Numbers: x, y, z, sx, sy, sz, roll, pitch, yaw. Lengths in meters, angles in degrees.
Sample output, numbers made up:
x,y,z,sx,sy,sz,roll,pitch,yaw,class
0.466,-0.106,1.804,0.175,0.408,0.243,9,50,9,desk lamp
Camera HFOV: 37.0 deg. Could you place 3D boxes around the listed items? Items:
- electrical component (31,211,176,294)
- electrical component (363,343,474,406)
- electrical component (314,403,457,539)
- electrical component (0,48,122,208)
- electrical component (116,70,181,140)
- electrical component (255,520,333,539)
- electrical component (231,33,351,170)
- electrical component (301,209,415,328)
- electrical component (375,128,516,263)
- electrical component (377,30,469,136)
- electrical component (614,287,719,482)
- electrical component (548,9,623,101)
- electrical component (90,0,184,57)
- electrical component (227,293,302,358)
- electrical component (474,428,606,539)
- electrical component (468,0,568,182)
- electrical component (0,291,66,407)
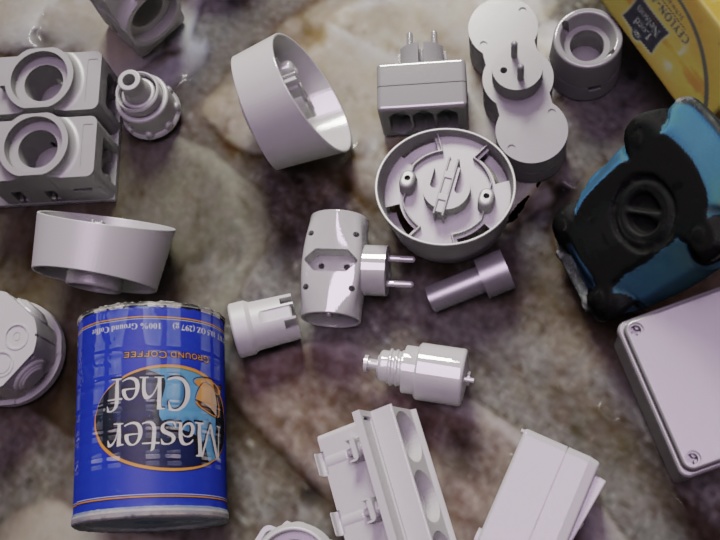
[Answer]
x,y,z,sx,sy,sz,roll,pitch,yaw,class
-0.187,-0.017,0.780,0.099,0.099,0.064,7,80,10,electrical component
0.041,0.070,0.749,0.078,0.040,0.040,8,74,10,electrical component
0.019,0.157,0.707,0.063,0.079,0.121,-24,70,19,electrical component
-0.287,-0.108,0.840,0.186,0.060,0.105,-3,72,7,electrical component
-0.168,-0.132,0.830,0.048,0.062,0.048,-2,72,7,electrical component
-0.039,0.198,0.710,0.078,0.057,0.058,30,79,15,electrical component
-0.053,-0.124,0.796,0.064,0.099,0.099,-20,71,8,electrical component
0.000,0.000,0.775,0.079,0.043,0.077,2,73,9,electrical component
0.062,-0.054,0.773,0.099,0.064,0.099,-2,72,7,electrical component
0.048,-0.147,0.814,0.066,0.047,0.076,-3,72,7,electrical component
0.239,0.072,0.713,0.109,0.056,0.108,-20,71,1,electrical component
0.169,-0.162,0.802,0.055,0.047,0.055,-2,72,7,electrical component
-0.179,-0.214,0.843,0.050,0.089,0.056,-44,72,-7,electrical component
-0.069,0.039,0.775,0.046,0.040,0.040,-14,71,-3,electrical component
0.115,0.161,0.698,0.061,0.061,0.096,23,77,14,electrical component
0.115,-0.140,0.788,0.052,0.073,0.138,-13,71,3,electrical component
-0.262,0.057,0.788,0.080,0.051,0.080,-2,72,7,electrical component
